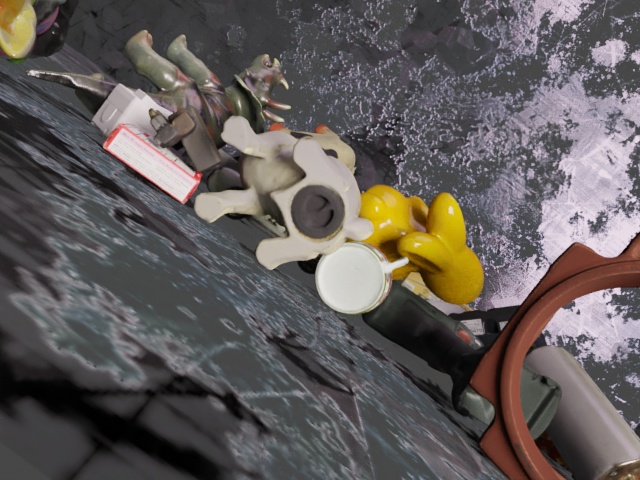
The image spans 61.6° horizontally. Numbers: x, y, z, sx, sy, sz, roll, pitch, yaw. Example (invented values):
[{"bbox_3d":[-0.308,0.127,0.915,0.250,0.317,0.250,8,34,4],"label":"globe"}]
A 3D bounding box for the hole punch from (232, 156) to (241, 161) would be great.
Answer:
[{"bbox_3d":[-0.123,-0.093,0.978,0.142,0.092,0.116,41,33,26],"label":"hole punch"}]

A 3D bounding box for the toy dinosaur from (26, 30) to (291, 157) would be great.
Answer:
[{"bbox_3d":[-0.179,-0.172,0.725,0.192,0.131,0.405,41,31,0],"label":"toy dinosaur"}]

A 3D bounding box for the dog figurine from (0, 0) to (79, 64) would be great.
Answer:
[{"bbox_3d":[-0.288,-0.210,0.479,0.108,0.191,0.219,17,41,-24],"label":"dog figurine"}]

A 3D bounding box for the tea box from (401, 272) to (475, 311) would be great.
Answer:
[{"bbox_3d":[0.209,0.137,0.945,0.170,0.098,0.068,39,4,20],"label":"tea box"}]

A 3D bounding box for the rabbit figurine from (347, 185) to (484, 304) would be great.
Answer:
[{"bbox_3d":[0.120,0.005,0.631,0.173,0.122,0.162,37,-20,14],"label":"rabbit figurine"}]

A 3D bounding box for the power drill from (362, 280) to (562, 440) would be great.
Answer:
[{"bbox_3d":[0.164,0.132,0.586,0.232,0.086,0.207,34,7,-16],"label":"power drill"}]

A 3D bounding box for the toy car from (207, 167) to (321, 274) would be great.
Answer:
[{"bbox_3d":[-0.054,-0.021,0.679,0.201,0.056,0.073,36,2,-11],"label":"toy car"}]

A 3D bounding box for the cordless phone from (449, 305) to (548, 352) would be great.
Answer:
[{"bbox_3d":[0.256,0.193,0.784,0.089,0.147,0.184,-80,156,-55],"label":"cordless phone"}]

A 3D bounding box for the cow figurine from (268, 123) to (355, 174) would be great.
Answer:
[{"bbox_3d":[-0.022,-0.106,0.743,0.127,0.085,0.195,37,28,29],"label":"cow figurine"}]

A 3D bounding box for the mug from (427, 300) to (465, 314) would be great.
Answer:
[{"bbox_3d":[0.173,0.126,0.853,0.107,0.080,0.110,20,18,-47],"label":"mug"}]

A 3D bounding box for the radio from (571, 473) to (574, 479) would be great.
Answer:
[{"bbox_3d":[0.400,0.311,0.625,0.229,0.073,0.131,33,5,-41],"label":"radio"}]

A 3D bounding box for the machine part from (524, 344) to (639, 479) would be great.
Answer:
[{"bbox_3d":[0.284,0.197,0.586,0.079,0.079,0.243,36,18,-25],"label":"machine part"}]

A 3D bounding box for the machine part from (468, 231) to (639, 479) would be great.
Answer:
[{"bbox_3d":[0.225,0.111,0.374,0.202,0.201,0.087,38,5,26],"label":"machine part"}]

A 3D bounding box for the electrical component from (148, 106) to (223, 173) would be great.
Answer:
[{"bbox_3d":[-0.134,-0.101,0.537,0.102,0.045,0.078,-123,-171,-73],"label":"electrical component"}]

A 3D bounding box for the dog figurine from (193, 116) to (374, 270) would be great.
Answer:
[{"bbox_3d":[-0.015,-0.054,0.555,0.172,0.121,0.190,38,18,6],"label":"dog figurine"}]

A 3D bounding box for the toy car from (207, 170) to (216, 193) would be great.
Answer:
[{"bbox_3d":[-0.069,-0.076,0.793,0.202,0.053,0.089,-5,23,-42],"label":"toy car"}]
